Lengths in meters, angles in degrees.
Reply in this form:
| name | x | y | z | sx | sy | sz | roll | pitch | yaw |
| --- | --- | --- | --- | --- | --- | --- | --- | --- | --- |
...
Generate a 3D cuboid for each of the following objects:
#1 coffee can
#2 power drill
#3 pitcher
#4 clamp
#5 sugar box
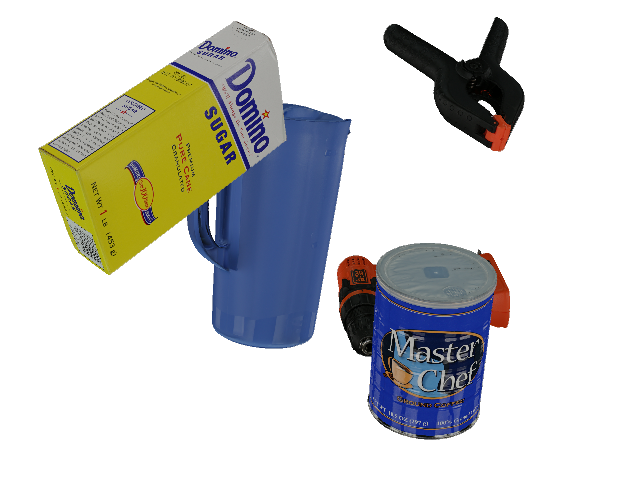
| name | x | y | z | sx | sy | sz | roll | pitch | yaw |
| --- | --- | --- | --- | --- | --- | --- | --- | --- | --- |
| coffee can | 0.096 | 0.087 | 0.935 | 0.103 | 0.140 | 0.103 | 2 | 28 | -1 |
| power drill | 0.113 | 0.068 | 1.200 | 0.187 | 0.057 | 0.184 | -3 | 28 | -3 |
| pitcher | -0.056 | -0.018 | 1.086 | 0.149 | 0.243 | 0.145 | 7 | 12 | 3 |
| clamp | 0.123 | -0.146 | 0.954 | 0.120 | 0.039 | 0.171 | -4 | 44 | -2 |
| sugar box | -0.098 | -0.065 | 0.720 | 0.048 | 0.093 | 0.176 | 31 | 56 | 32 |
